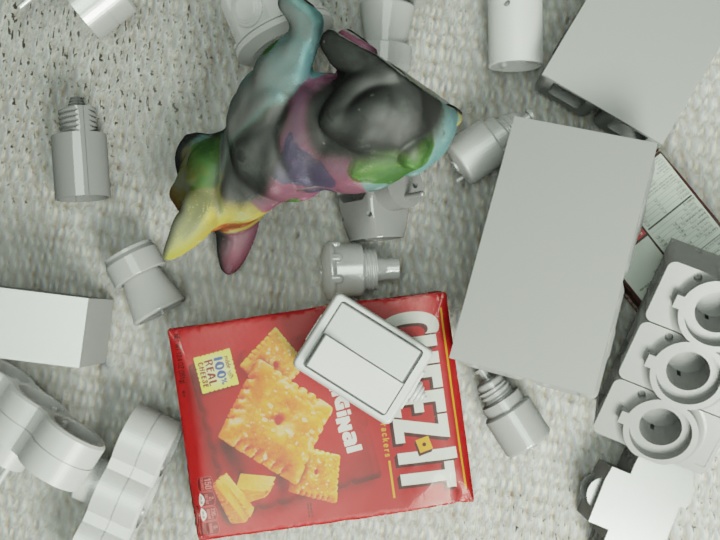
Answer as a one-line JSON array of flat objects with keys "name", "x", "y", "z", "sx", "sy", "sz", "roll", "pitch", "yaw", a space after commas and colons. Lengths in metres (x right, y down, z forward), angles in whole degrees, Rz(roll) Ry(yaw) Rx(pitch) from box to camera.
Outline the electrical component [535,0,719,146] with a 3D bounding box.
[{"name": "electrical component", "x": 0.231, "y": -0.200, "z": 0.846, "sx": 0.105, "sy": 0.060, "sz": 0.186, "roll": 31, "pitch": 88, "yaw": 1}]

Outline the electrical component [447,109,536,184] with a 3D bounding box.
[{"name": "electrical component", "x": 0.104, "y": -0.101, "z": 0.852, "sx": 0.078, "sy": 0.040, "sz": 0.040, "roll": -34, "pitch": 88, "yaw": -1}]

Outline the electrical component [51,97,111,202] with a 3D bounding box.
[{"name": "electrical component", "x": -0.222, "y": -0.096, "z": 0.850, "sx": 0.043, "sy": 0.043, "sz": 0.081, "roll": -5, "pitch": 87, "yaw": 0}]

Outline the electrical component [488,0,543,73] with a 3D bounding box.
[{"name": "electrical component", "x": 0.123, "y": -0.202, "z": 0.854, "sx": 0.043, "sy": 0.043, "sz": 0.081, "roll": 0, "pitch": 88, "yaw": 0}]

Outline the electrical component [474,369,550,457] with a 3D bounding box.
[{"name": "electrical component", "x": 0.116, "y": 0.110, "z": 0.844, "sx": 0.040, "sy": 0.040, "sz": 0.078, "roll": -33, "pitch": 88, "yaw": -1}]

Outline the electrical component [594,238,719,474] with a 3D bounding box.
[{"name": "electrical component", "x": 0.244, "y": 0.066, "z": 0.802, "sx": 0.089, "sy": 0.061, "sz": 0.150, "roll": 22, "pitch": 114, "yaw": 7}]

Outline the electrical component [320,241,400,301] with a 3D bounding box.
[{"name": "electrical component", "x": 0.000, "y": 0.000, "z": 0.847, "sx": 0.062, "sy": 0.048, "sz": 0.048, "roll": -2, "pitch": 88, "yaw": -7}]

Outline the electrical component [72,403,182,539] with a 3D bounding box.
[{"name": "electrical component", "x": -0.199, "y": 0.167, "z": 0.836, "sx": 0.074, "sy": 0.052, "sz": 0.138, "roll": 24, "pitch": 88, "yaw": 1}]

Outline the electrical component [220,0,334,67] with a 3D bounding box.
[{"name": "electrical component", "x": -0.065, "y": -0.196, "z": 0.837, "sx": 0.080, "sy": 0.080, "sz": 0.051, "roll": -23, "pitch": 83, "yaw": -1}]

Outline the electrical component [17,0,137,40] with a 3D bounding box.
[{"name": "electrical component", "x": -0.248, "y": -0.237, "z": 0.851, "sx": 0.074, "sy": 0.052, "sz": 0.138, "roll": -39, "pitch": 88, "yaw": -1}]

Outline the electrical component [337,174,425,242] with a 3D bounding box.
[{"name": "electrical component", "x": 0.022, "y": -0.064, "z": 0.835, "sx": 0.043, "sy": 0.079, "sz": 0.077, "roll": -2, "pitch": 87, "yaw": -40}]

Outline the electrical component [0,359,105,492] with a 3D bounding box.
[{"name": "electrical component", "x": -0.263, "y": 0.128, "z": 0.818, "sx": 0.138, "sy": 0.052, "sz": 0.073, "roll": 32, "pitch": 88, "yaw": 28}]

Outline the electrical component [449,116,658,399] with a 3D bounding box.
[{"name": "electrical component", "x": 0.146, "y": -0.008, "z": 0.801, "sx": 0.105, "sy": 0.060, "sz": 0.186, "roll": 14, "pitch": 83, "yaw": 18}]

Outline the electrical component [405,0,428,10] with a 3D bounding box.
[{"name": "electrical component", "x": 0.038, "y": -0.250, "z": 0.847, "sx": 0.061, "sy": 0.061, "sz": 0.096, "roll": -43, "pitch": 88, "yaw": -1}]

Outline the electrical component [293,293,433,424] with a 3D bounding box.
[{"name": "electrical component", "x": 0.007, "y": 0.066, "z": 0.766, "sx": 0.096, "sy": 0.061, "sz": 0.061, "roll": 32, "pitch": 85, "yaw": 1}]

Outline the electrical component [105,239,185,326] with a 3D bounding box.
[{"name": "electrical component", "x": -0.170, "y": 0.010, "z": 0.846, "sx": 0.045, "sy": 0.045, "sz": 0.055, "roll": -29, "pitch": 88, "yaw": -1}]

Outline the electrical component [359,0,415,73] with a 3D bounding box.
[{"name": "electrical component", "x": 0.020, "y": -0.183, "z": 0.853, "sx": 0.045, "sy": 0.045, "sz": 0.055, "roll": 4, "pitch": 89, "yaw": 0}]
